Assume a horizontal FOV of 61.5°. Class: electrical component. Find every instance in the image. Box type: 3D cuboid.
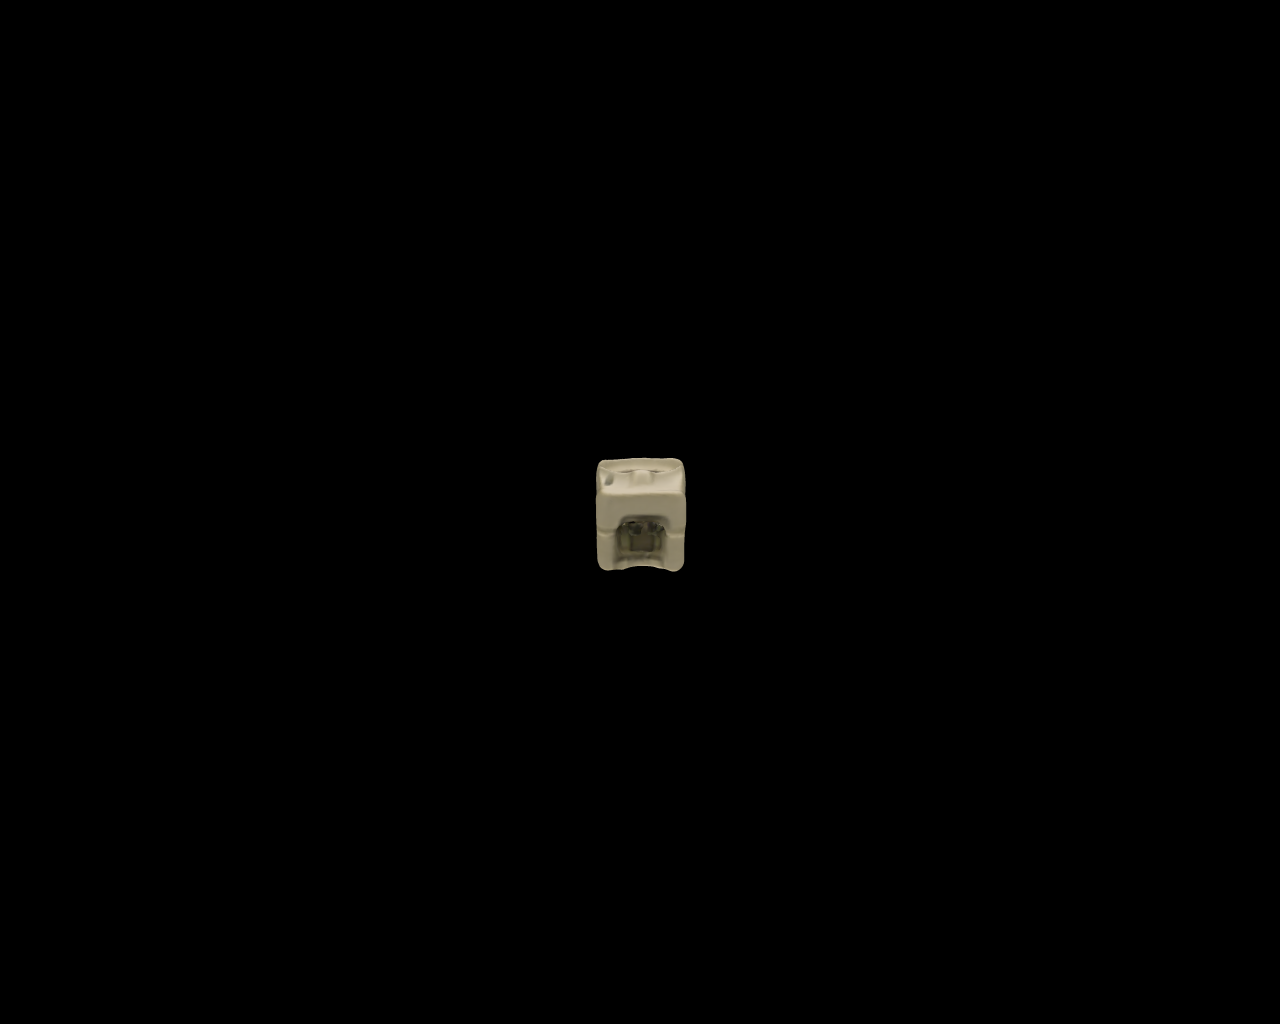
[{"bbox_3d":[0.001,-0.003,0.650,0.050,0.055,0.089,0,13,0],"label":"electrical component"}]
